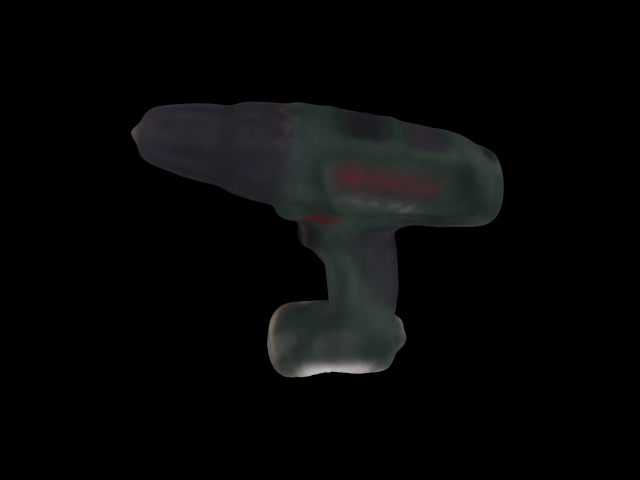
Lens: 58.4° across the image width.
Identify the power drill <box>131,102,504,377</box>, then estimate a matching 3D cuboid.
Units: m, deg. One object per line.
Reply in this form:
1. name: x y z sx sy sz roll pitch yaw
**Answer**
1. power drill: 0.004 0.001 0.400 0.229 0.208 0.075 -4 39 -4
